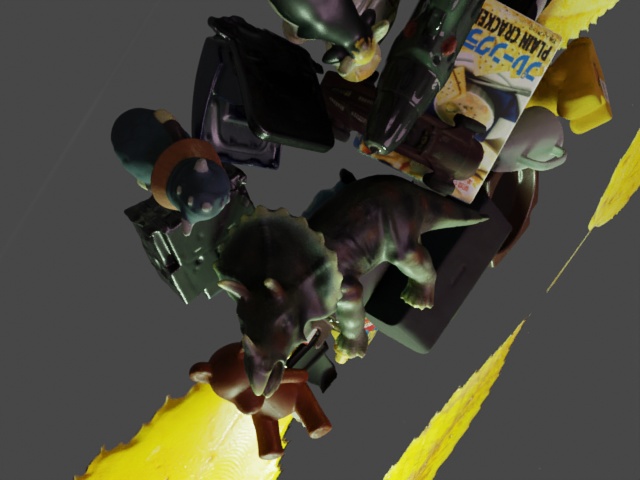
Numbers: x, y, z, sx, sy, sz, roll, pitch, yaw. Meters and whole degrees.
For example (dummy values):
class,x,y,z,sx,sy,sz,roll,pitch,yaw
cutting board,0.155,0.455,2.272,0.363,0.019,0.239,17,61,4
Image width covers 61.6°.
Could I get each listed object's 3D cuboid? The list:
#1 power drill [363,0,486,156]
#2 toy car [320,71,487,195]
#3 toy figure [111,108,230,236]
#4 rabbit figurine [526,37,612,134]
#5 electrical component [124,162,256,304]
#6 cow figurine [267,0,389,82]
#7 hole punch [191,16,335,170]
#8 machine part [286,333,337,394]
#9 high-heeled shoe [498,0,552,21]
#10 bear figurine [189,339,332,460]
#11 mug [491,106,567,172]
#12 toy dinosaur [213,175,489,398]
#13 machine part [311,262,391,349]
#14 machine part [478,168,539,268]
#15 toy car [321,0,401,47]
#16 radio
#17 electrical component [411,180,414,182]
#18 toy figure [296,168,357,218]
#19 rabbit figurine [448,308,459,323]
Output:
class,x,y,z,sx,sy,sz,roll,pitch,yaw
power drill,0.111,-0.205,0.477,0.232,0.086,0.207,-61,168,-18
toy car,0.090,-0.125,0.599,0.089,0.202,0.053,-62,-172,17
toy figure,-0.114,-0.060,0.423,0.058,0.155,0.064,-28,137,-29
rabbit figurine,0.339,-0.232,0.832,0.122,0.173,0.162,-6,79,-48
electrical component,-0.118,-0.003,0.555,0.115,0.058,0.134,-37,142,-20
cow figurine,0.003,-0.195,0.454,0.167,0.098,0.068,33,98,-31
hole punch,-0.059,-0.127,0.500,0.142,0.092,0.115,1,74,-47
machine part,-0.009,0.203,0.881,0.084,0.039,0.138,-50,144,-16
high-heeled shoe,0.304,-0.334,0.724,0.145,0.086,0.248,25,85,-41
bear figurine,-0.078,0.212,0.728,0.120,0.132,0.195,-27,151,4
mug,0.286,-0.130,0.766,0.107,0.110,0.080,-22,143,-18
toy dinosaur,0.046,0.002,0.584,0.405,0.131,0.191,-37,134,-28
machine part,0.049,0.040,0.746,0.243,0.079,0.079,-56,147,-18
machine part,0.294,-0.071,0.929,0.201,0.087,0.201,-43,136,-26
toy car,0.069,-0.275,0.541,0.201,0.056,0.073,-55,145,3
radio,0.155,0.038,0.770,0.073,0.131,0.229,46,74,-25
electrical component,0.153,-0.066,0.852,0.094,0.021,0.063,-42,144,-19
toy figure,0.002,0.000,0.680,0.180,0.082,0.089,-53,145,-5
rabbit figurine,0.211,0.094,0.983,0.170,0.121,0.158,-53,152,-29
